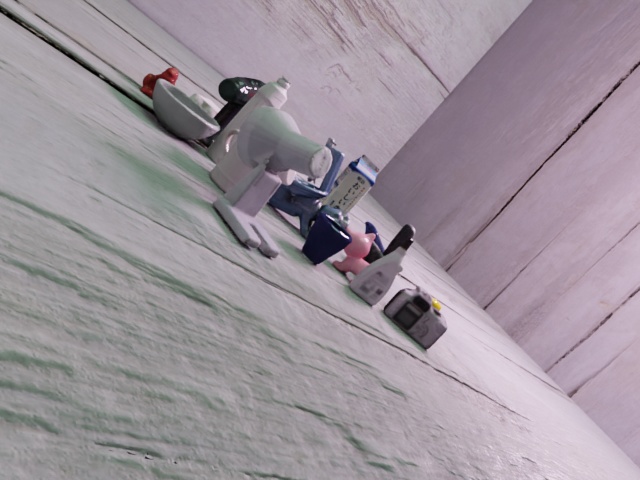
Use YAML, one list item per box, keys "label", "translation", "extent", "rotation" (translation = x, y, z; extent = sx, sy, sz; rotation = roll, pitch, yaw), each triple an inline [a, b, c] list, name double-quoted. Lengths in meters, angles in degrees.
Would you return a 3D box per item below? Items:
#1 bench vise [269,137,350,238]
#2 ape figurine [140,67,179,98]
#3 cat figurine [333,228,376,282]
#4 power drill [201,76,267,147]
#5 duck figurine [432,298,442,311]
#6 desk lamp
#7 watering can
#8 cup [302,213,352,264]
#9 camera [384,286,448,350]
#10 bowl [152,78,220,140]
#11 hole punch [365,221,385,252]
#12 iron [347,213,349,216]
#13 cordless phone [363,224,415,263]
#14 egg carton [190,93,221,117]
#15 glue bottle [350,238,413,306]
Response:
- label: "bench vise"
  translation: [0.003, -0.122, 1.374]
  extent: [0.208, 0.219, 0.121]
  rotation: [39, 10, -15]
- label: "ape figurine"
  translation: [-0.380, -0.381, 1.391]
  extent: [0.078, 0.092, 0.076]
  rotation: [43, 10, 6]
- label: "cat figurine"
  translation: [0.094, 0.037, 1.343]
  extent: [0.127, 0.117, 0.067]
  rotation: [46, 11, 21]
- label: "power drill"
  translation: [-0.211, -0.319, 1.429]
  extent: [0.075, 0.208, 0.230]
  rotation: [43, 10, 9]
- label: "duck figurine"
  translation: [0.273, 0.190, 1.460]
  extent: [0.105, 0.086, 0.077]
  rotation: [40, 10, -11]
- label: "desk lamp"
  translation: [-0.086, -0.114, 1.029]
  extent: [0.202, 0.213, 0.118]
  rotation: [49, 12, 35]
- label: "watering can"
  translation: [-0.125, -0.174, 1.188]
  extent: [0.173, 0.194, 0.101]
  rotation: [41, 10, -5]
- label: "cup"
  translation: [0.011, 0.004, 1.235]
  extent: [0.091, 0.095, 0.118]
  rotation: [45, 11, 17]
- label: "camera"
  translation: [0.232, 0.165, 1.369]
  extent: [0.143, 0.100, 0.137]
  rotation: [41, 10, -5]
- label: "bowl"
  translation: [-0.307, -0.273, 1.262]
  extent: [0.168, 0.074, 0.167]
  rotation: [40, 10, -8]
- label: "hole punch"
  translation: [0.163, 0.008, 1.792]
  extent: [0.101, 0.091, 0.108]
  rotation: [36, 12, -28]
- label: "iron"
  translation: [0.066, -0.145, 1.924]
  extent: [0.119, 0.141, 0.258]
  rotation: [40, 10, -8]
- label: "cordless phone"
  translation: [0.172, 0.024, 1.493]
  extent: [0.094, 0.185, 0.147]
  rotation: [36, 12, -28]
- label: "egg carton"
  translation: [-0.304, -0.332, 1.530]
  extent: [0.107, 0.069, 0.150]
  rotation: [42, 10, 3]
- label: "glue bottle"
  translation: [0.148, 0.063, 1.276]
  extent: [0.078, 0.173, 0.037]
  rotation: [38, 11, -19]
